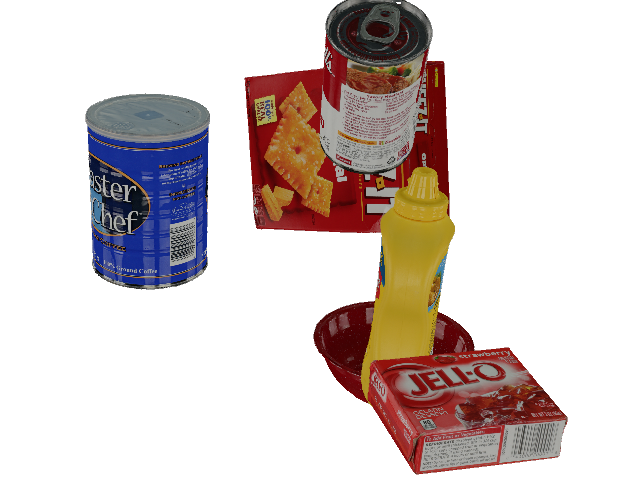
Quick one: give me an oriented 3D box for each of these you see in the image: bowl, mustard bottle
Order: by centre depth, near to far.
[{"bbox_3d":[0.071,0.033,0.843,0.058,0.192,0.096,10,26,9],"label":"mustard bottle"},{"bbox_3d":[0.072,0.122,1.080,0.162,0.055,0.162,2,25,-1],"label":"bowl"}]

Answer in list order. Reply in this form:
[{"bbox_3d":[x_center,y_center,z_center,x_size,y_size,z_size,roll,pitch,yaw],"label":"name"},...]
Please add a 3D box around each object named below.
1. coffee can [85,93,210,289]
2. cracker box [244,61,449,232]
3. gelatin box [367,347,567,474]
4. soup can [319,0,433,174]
[{"bbox_3d":[-0.147,-0.043,0.916,0.103,0.140,0.103,3,26,-2],"label":"coffee can"},{"bbox_3d":[0.022,-0.091,1.070,0.214,0.164,0.071,3,8,43],"label":"cracker box"},{"bbox_3d":[0.079,0.092,0.589,0.089,0.030,0.073,-3,26,-17],"label":"gelatin box"},{"bbox_3d":[0.035,-0.102,0.709,0.068,0.068,0.102,0,-39,-3],"label":"soup can"}]
